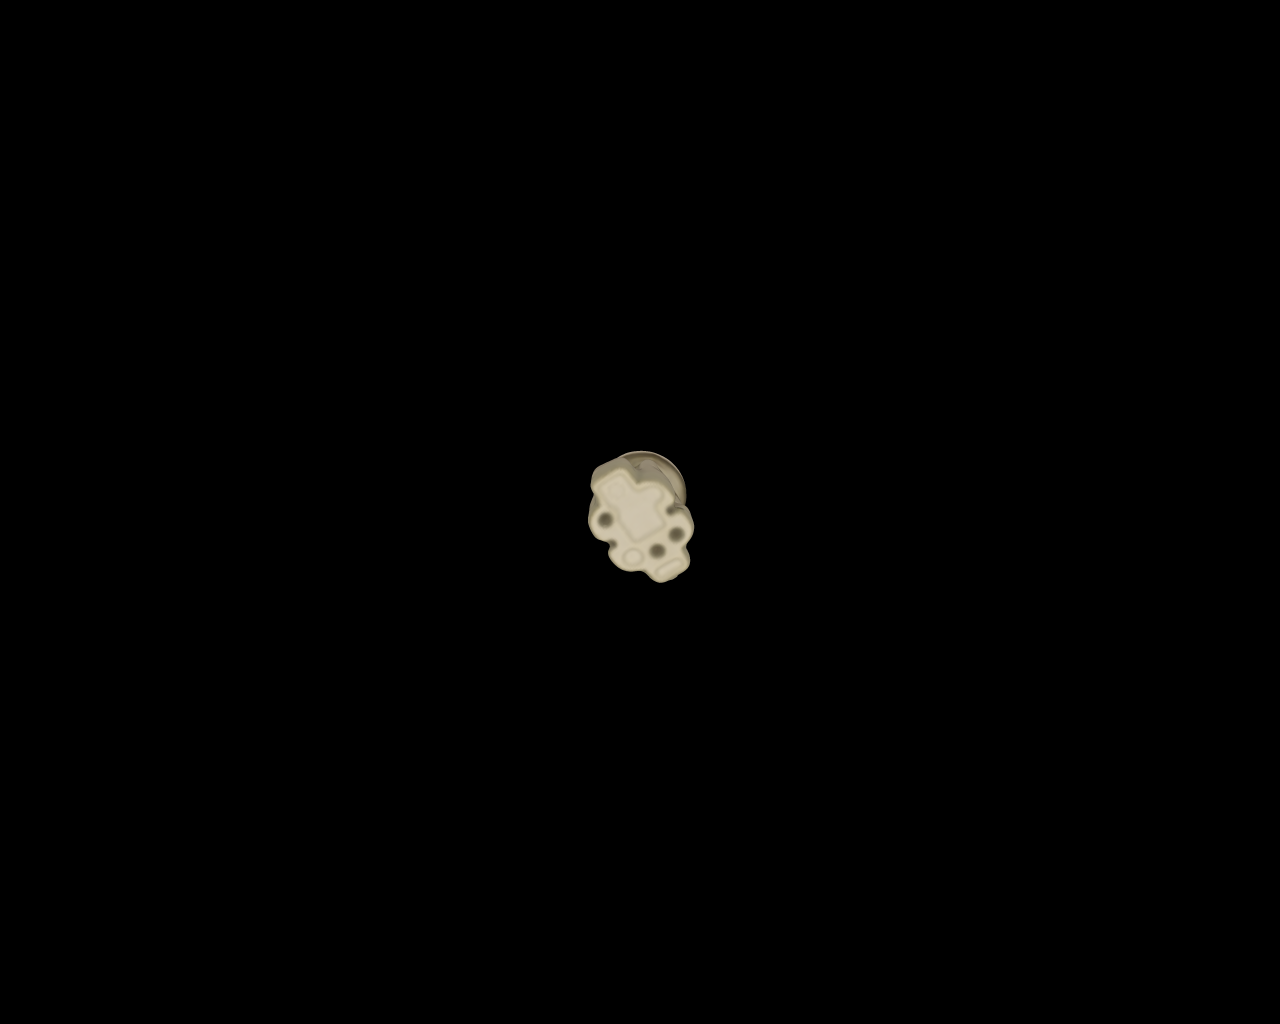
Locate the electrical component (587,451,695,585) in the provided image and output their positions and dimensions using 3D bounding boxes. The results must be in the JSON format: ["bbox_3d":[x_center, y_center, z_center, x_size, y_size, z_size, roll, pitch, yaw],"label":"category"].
[{"bbox_3d":[0.001,-0.003,0.650,0.058,0.078,0.057,-30,20,12],"label":"electrical component"}]
